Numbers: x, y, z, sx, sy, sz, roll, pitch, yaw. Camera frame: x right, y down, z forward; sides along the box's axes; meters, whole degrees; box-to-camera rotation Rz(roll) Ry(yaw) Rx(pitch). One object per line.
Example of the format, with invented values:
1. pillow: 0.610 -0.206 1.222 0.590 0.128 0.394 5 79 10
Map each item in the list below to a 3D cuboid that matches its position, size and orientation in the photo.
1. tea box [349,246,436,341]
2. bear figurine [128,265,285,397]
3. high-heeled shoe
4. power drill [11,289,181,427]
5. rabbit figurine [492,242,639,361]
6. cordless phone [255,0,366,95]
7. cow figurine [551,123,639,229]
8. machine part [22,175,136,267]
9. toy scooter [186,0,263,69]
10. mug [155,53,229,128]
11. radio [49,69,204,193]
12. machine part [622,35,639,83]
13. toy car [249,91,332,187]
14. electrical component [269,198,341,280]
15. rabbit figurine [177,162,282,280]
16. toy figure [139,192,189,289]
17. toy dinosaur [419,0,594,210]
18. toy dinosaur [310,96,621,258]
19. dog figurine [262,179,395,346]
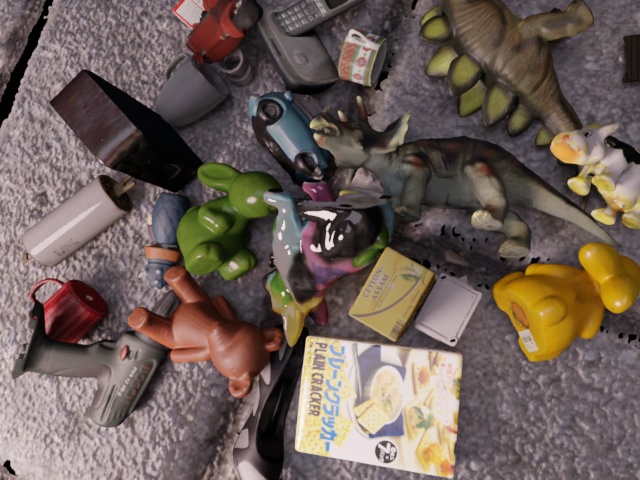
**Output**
1. tea box: 0.100 0.072 0.704 0.068 0.169 0.098 29 89 15
2. bear figurine: -0.156 0.128 0.752 0.196 0.131 0.120 14 60 49
3. high-heeled shoe: -0.049 0.244 0.750 0.145 0.086 0.249 -30 61 22
4. power drill: -0.334 0.155 0.810 0.207 0.086 0.232 21 90 -29
5. rabbit figurine: 0.327 0.060 0.675 0.173 0.162 0.122 -19 65 -7
6. cordless phone: 0.007 -0.314 0.828 0.184 0.088 0.146 -29 76 4
7. cow figurine: 0.367 -0.097 0.680 0.167 0.068 0.098 41 79 -24
8. machine part: -0.401 -0.031 0.890 0.243 0.079 0.079 -34 76 6
9. toy scooter: -0.152 -0.332 0.820 0.135 0.075 0.184 -42 38 21
10. mug: -0.221 -0.244 0.874 0.107 0.081 0.109 -38 81 15
11. radio: -0.272 -0.150 0.798 0.073 0.229 0.131 -43 80 6
12. machine part: 0.485 -0.248 0.723 0.139 0.039 0.084 3 78 16
13. toy car: -0.030 -0.163 0.806 0.103 0.109 0.161 -40 84 -12
14. electrical component: -0.002 -0.002 0.798 0.134 0.058 0.114 7 86 15
15. rabbit figurine: -0.123 -0.043 0.806 0.170 0.121 0.159 -40 53 20
16. toy figure: -0.244 0.002 0.858 0.064 0.057 0.154 10 89 20
17. toy dinosaur: 0.263 -0.258 0.749 0.198 0.105 0.471 -39 81 12
18. toy dinosaur: 0.185 -0.086 0.736 0.405 0.131 0.192 9 66 3
19. dog figurine: 0.003 0.038 0.694 0.192 0.108 0.219 17 119 33
